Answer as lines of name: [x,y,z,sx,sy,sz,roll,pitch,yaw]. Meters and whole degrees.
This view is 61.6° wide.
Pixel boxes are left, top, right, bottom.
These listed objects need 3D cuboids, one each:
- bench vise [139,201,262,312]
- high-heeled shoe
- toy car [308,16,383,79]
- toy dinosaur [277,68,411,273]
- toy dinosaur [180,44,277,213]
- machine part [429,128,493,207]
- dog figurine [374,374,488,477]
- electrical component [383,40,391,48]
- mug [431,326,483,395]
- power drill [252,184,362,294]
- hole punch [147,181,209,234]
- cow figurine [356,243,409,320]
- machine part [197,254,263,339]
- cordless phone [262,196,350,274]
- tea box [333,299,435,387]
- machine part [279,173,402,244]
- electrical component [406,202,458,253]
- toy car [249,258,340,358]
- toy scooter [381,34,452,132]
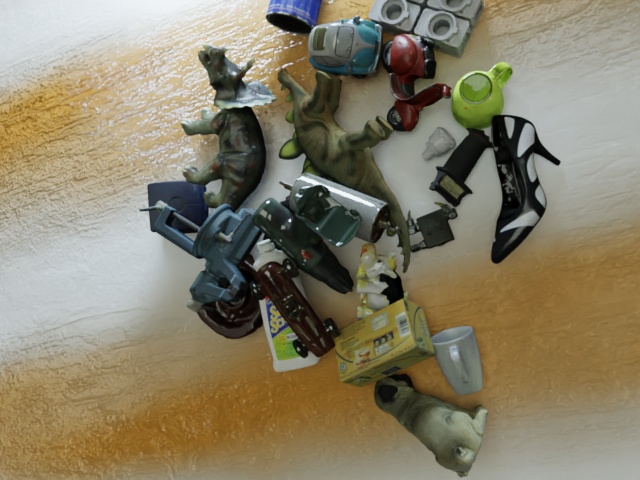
bench vise: [-0.229,0.012,1.029,0.241,0.129,0.223,31,97,10]
high-heeled shoe: [0.315,-0.095,0.926,0.145,0.086,0.248,32,80,-1]
toy car: [0.033,-0.372,1.023,0.162,0.103,0.109,17,100,35]
toy dinosaur: [0.047,-0.155,1.017,0.472,0.105,0.198,51,120,19]
toy dinosaur: [-0.173,-0.179,1.093,0.192,0.131,0.404,-5,94,27]
machine part: [0.258,-0.133,0.971,0.084,0.039,0.139,30,91,-21]
dog figurine: [0.175,0.308,0.923,0.191,0.172,0.121,21,83,12]
electrical component: [0.100,-0.382,1.057,0.094,0.021,0.063,-17,81,25]
mug: [0.248,0.216,0.937,0.081,0.109,0.107,-21,93,7]
power drill: [-0.002,-0.003,0.922,0.232,0.207,0.086,39,71,-3]
hole punch: [-0.304,-0.070,1.151,0.116,0.092,0.142,-8,81,15]
cow figurine: [0.113,0.077,0.966,0.098,0.167,0.068,3,45,8]
machine part: [-0.176,0.112,1.111,0.180,0.056,0.179,-1,88,19]
cordless phone: [-0.013,0.008,1.050,0.184,0.089,0.146,28,106,8]
tea box: [0.111,0.187,0.965,0.170,0.068,0.098,-32,49,32]
machine part: [0.034,-0.058,0.952,0.243,0.079,0.079,22,95,21]
electrical component: [0.206,-0.026,0.991,0.102,0.045,0.078,-16,81,18]
toy car: [-0.043,0.127,0.969,0.089,0.053,0.202,-33,99,2]
toy scooter: [0.181,-0.295,0.982,0.135,0.075,0.183,-1,92,51]
